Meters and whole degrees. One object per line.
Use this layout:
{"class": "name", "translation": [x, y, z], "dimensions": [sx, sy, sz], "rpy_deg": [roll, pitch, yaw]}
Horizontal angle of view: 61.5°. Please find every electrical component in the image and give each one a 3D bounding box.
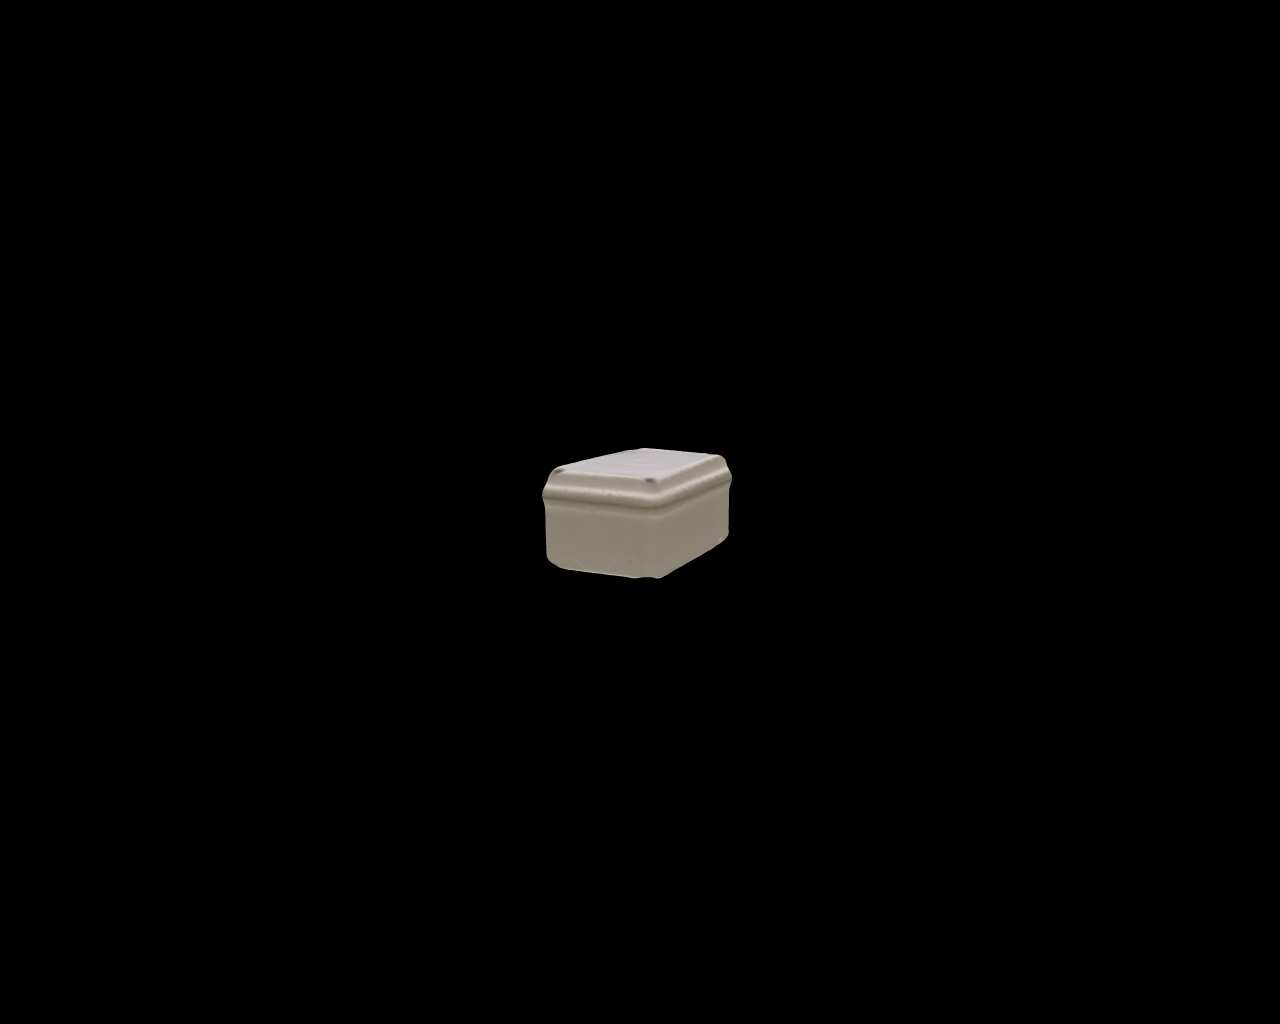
{"class": "electrical component", "translation": [0.001, -0.003, 0.650], "dimensions": [0.078, 0.057, 0.113], "rpy_deg": [6, 13, 27]}
